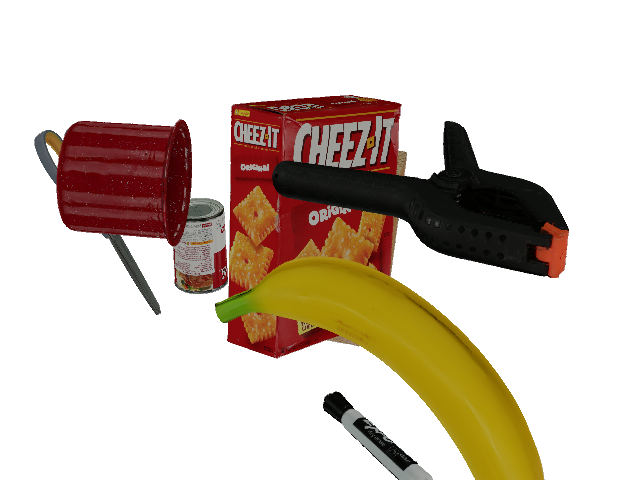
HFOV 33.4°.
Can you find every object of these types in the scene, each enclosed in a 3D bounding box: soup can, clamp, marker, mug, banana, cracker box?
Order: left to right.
[{"bbox_3d":[-0.142,-0.046,0.793,0.081,0.093,0.117,4,8,4],"label":"mug"},{"bbox_3d":[-0.151,0.006,1.326,0.068,0.102,0.068,-1,25,0],"label":"soup can"},{"bbox_3d":[-0.003,-0.018,0.964,0.072,0.214,0.163,15,18,39],"label":"cracker box"},{"bbox_3d":[0.040,0.152,0.815,0.020,0.020,0.121,0,25,-39],"label":"marker"},{"bbox_3d":[0.045,0.065,0.531,0.198,0.070,0.037,36,26,5],"label":"banana"},{"bbox_3d":[0.075,-0.027,0.702,0.164,0.036,0.210,-14,29,-23],"label":"clamp"}]

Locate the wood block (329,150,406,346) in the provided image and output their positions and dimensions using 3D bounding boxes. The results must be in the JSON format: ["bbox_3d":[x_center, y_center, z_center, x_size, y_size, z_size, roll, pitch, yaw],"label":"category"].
[{"bbox_3d":[0.036,0.005,1.192,0.090,0.206,0.090,10,27,8],"label":"wood block"}]

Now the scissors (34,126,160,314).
[{"bbox_3d":[-0.203,-0.029,1.025,0.016,0.201,0.096,-24,26,21],"label":"scissors"}]
